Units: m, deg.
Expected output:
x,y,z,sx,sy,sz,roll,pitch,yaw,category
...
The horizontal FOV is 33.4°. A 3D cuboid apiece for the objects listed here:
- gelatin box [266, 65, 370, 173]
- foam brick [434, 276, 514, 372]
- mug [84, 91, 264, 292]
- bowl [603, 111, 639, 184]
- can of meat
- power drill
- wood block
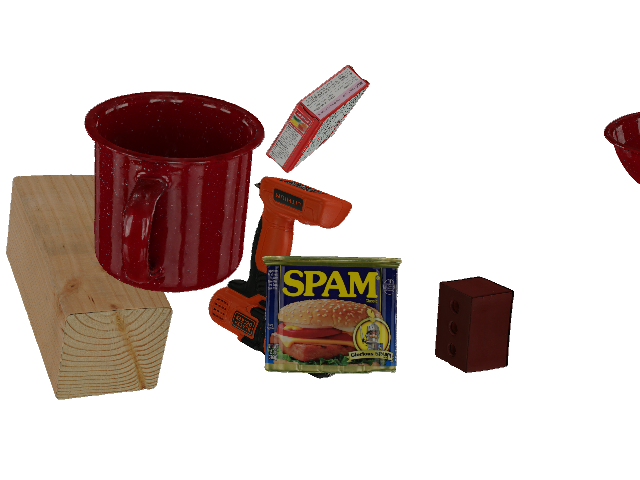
x,y,z,sx,sy,sz,roll,pitch,yaw,category
-0.003,-0.111,0.961,0.089,0.030,0.073,-44,-5,-44,gelatin box
0.146,0.079,1.015,0.051,0.078,0.053,-8,18,-30,foam brick
-0.081,-0.020,0.562,0.093,0.081,0.117,8,28,2,mug
0.342,-0.076,0.972,0.162,0.055,0.162,-5,22,2,bowl
0.008,0.055,0.785,0.102,0.084,0.057,1,-4,1,can of meat
-0.031,0.037,1.144,0.185,0.188,0.057,24,10,36,power drill
-0.210,0.033,0.943,0.090,0.091,0.206,-3,36,-28,wood block
